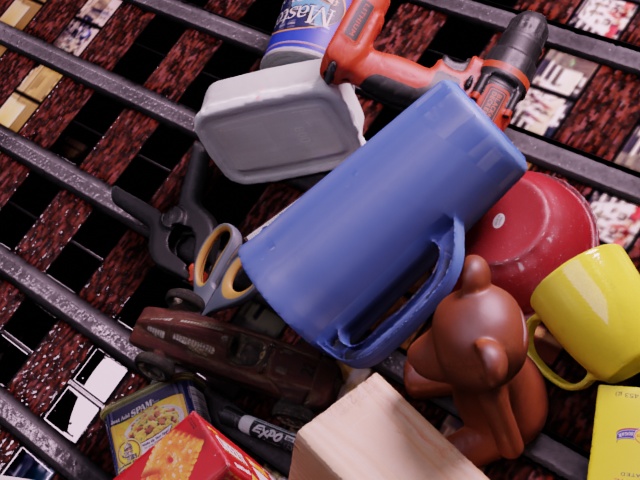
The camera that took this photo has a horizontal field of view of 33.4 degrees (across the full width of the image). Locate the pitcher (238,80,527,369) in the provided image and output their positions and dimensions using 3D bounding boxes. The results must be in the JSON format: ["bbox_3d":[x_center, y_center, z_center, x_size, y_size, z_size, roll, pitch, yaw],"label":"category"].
[{"bbox_3d":[0.062,-0.014,0.918,0.243,0.145,0.149,-43,92,11],"label":"pitcher"}]

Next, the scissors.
[{"bbox_3d":[-0.110,0.082,1.044,0.096,0.016,0.202,13,81,36],"label":"scissors"}]

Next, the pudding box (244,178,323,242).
[{"bbox_3d":[-0.007,0.001,1.053,0.113,0.039,0.090,-36,52,1],"label":"pudding box"}]

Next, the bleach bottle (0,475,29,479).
[{"bbox_3d":[-0.263,0.268,1.004,0.251,0.068,0.102,-3,60,21],"label":"bleach bottle"}]

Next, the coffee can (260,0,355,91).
[{"bbox_3d":[0.005,-0.226,1.141,0.103,0.102,0.140,5,64,27],"label":"coffee can"}]

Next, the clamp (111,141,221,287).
[{"bbox_3d":[-0.144,-0.027,1.134,0.120,0.039,0.171,-38,59,6],"label":"clamp"}]

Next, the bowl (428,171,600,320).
[{"bbox_3d":[0.166,-0.006,0.964,0.162,0.055,0.162,-12,58,19],"label":"bowl"}]

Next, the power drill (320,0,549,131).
[{"bbox_3d":[0.108,-0.173,1.010,0.187,0.057,0.184,28,73,2],"label":"power drill"}]

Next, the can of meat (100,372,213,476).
[{"bbox_3d":[-0.148,0.185,0.999,0.102,0.057,0.084,-26,55,9],"label":"can of meat"}]

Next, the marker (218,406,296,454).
[{"bbox_3d":[-0.045,0.178,0.978,0.121,0.020,0.020,16,70,32],"label":"marker"}]

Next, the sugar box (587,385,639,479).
[{"bbox_3d":[0.249,0.202,0.808,0.093,0.048,0.176,1,61,25],"label":"sugar box"}]

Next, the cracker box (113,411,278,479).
[{"bbox_3d":[-0.134,0.258,0.882,0.213,0.164,0.072,-40,51,-1],"label":"cracker box"}]

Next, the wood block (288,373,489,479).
[{"bbox_3d":[0.078,0.214,0.812,0.090,0.091,0.206,-33,62,-29],"label":"wood block"}]
